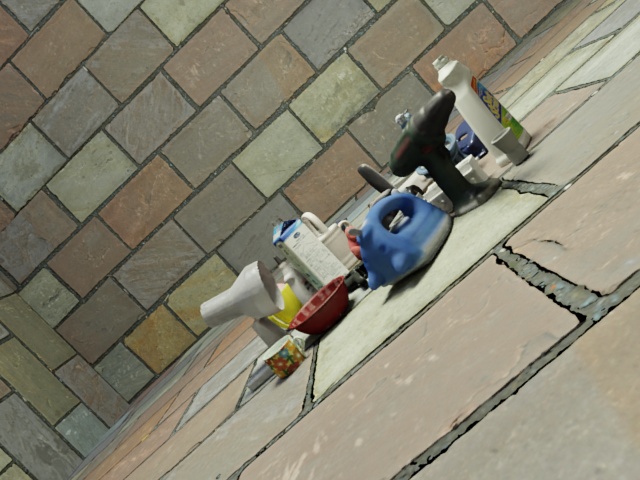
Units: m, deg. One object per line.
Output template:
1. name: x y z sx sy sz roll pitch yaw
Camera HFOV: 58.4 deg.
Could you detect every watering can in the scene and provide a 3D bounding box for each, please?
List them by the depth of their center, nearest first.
1. watering can: 0.015 0.005 1.583 0.173 0.194 0.100 -47 7 -38

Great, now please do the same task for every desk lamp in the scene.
1. desk lamp: -0.142 0.179 1.245 0.203 0.213 0.118 -42 5 9

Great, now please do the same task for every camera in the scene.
1. camera: 0.191 -0.080 1.446 0.136 0.101 0.143 -39 6 37

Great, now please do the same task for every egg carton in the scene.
1. egg carton: 0.269 -0.142 1.537 0.150 0.069 0.107 -45 5 -16

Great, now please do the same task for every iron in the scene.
1. iron: 0.151 -0.027 1.068 0.118 0.141 0.259 -38 7 46

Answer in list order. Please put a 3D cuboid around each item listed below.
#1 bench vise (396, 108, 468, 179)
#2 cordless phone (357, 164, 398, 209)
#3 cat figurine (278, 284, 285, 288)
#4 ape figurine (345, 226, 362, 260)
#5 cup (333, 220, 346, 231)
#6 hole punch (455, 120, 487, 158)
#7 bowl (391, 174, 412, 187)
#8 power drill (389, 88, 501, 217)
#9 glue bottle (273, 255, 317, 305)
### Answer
1. bench vise: 0.261 -0.219 1.370 0.121 0.220 0.207 -42 5 12
2. cordless phone: 0.170 -0.141 1.642 0.094 0.185 0.147 -45 6 -21
3. cat figurine: -0.092 0.153 1.639 0.067 0.118 0.128 -39 7 41
4. ape figurine: 0.101 0.003 1.510 0.078 0.092 0.076 -45 5 -19
5. cup: 0.053 0.007 1.850 0.118 0.095 0.091 -43 5 0
6. hole punch: 0.379 -0.252 1.453 0.101 0.091 0.108 -45 5 -23
7. bowl: 0.293 -0.192 1.733 0.167 0.075 0.167 -43 5 5
8. power drill: 0.236 -0.154 1.081 0.076 0.208 0.229 -47 6 -32
9. glue bottle: -0.058 0.104 1.456 0.037 0.173 0.078 -41 6 27
